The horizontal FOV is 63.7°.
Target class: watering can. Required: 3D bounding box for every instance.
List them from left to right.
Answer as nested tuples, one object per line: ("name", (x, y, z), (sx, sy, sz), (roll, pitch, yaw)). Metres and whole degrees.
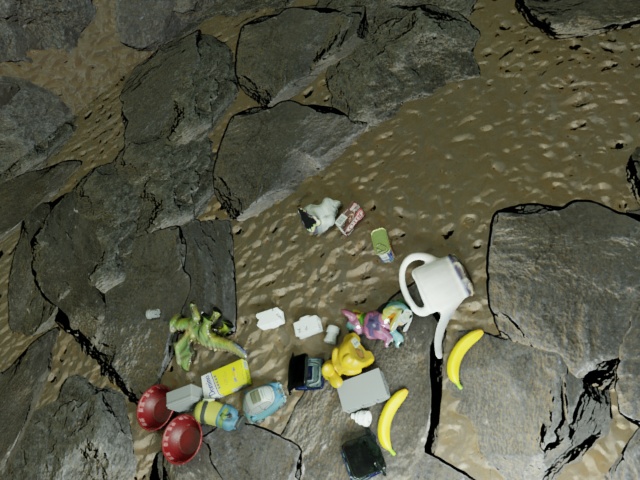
("watering can", (0.396, 0.186, 1.677), (0.223, 0.103, 0.353), (-25, 68, 8))

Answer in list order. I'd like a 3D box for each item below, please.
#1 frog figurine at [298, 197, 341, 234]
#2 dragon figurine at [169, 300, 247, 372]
("frog figurine", (0.006, -0.102, 2.017), (0.138, 0.120, 0.162), (18, 36, 39))
("dragon figurine", (-0.451, 0.388, 1.946), (0.416, 0.121, 0.241), (41, 100, 37))
